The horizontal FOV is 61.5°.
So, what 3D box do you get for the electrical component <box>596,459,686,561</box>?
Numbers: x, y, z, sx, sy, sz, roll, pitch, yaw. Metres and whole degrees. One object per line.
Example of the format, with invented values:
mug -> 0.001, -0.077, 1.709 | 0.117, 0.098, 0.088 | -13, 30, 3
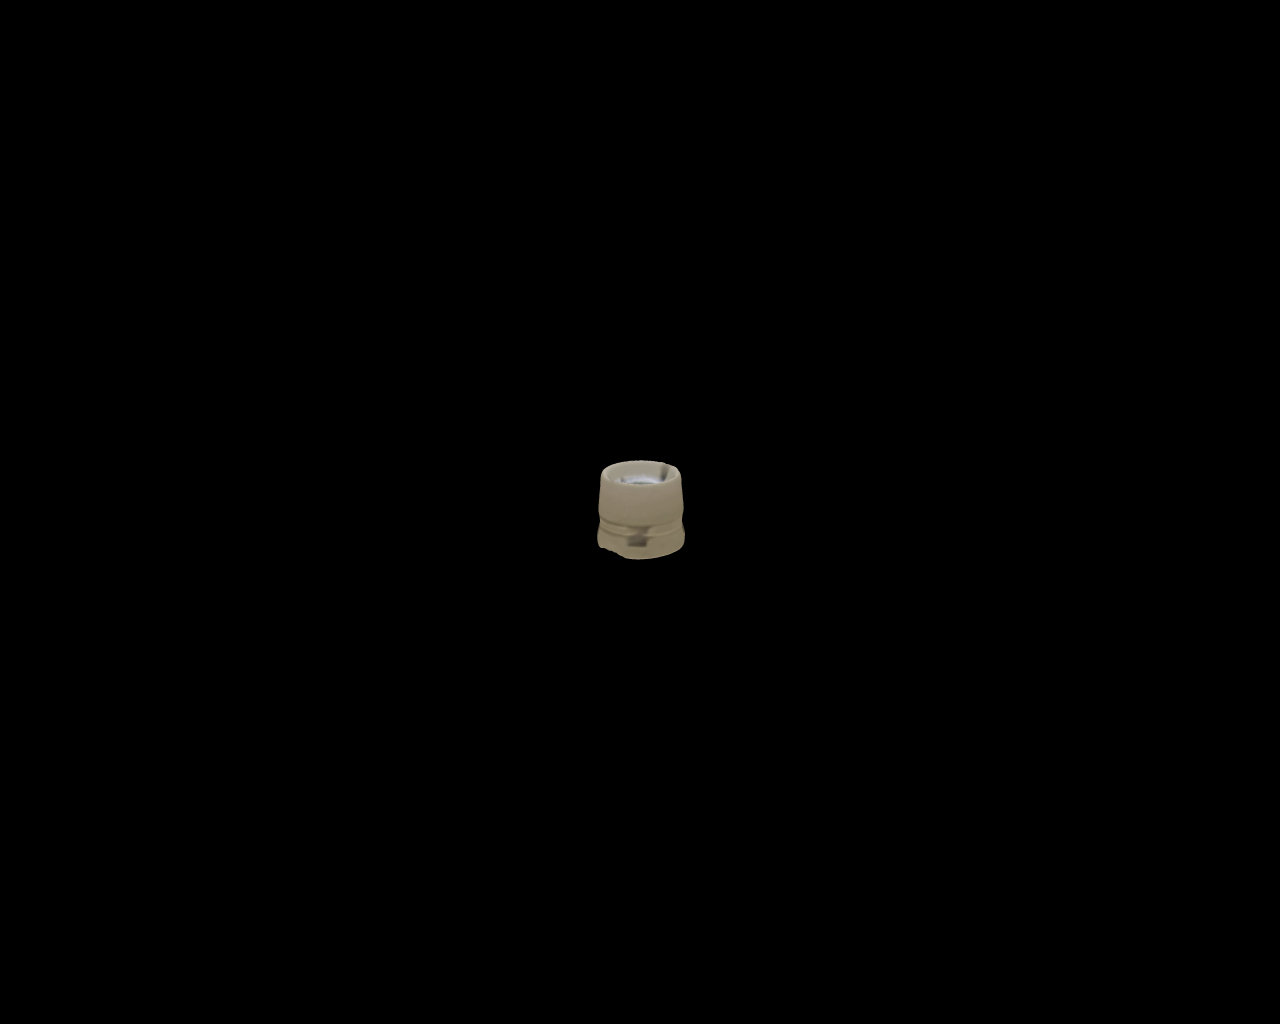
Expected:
electrical component -> 0.001, -0.003, 0.650 | 0.055, 0.047, 0.055 | 0, 21, 0
